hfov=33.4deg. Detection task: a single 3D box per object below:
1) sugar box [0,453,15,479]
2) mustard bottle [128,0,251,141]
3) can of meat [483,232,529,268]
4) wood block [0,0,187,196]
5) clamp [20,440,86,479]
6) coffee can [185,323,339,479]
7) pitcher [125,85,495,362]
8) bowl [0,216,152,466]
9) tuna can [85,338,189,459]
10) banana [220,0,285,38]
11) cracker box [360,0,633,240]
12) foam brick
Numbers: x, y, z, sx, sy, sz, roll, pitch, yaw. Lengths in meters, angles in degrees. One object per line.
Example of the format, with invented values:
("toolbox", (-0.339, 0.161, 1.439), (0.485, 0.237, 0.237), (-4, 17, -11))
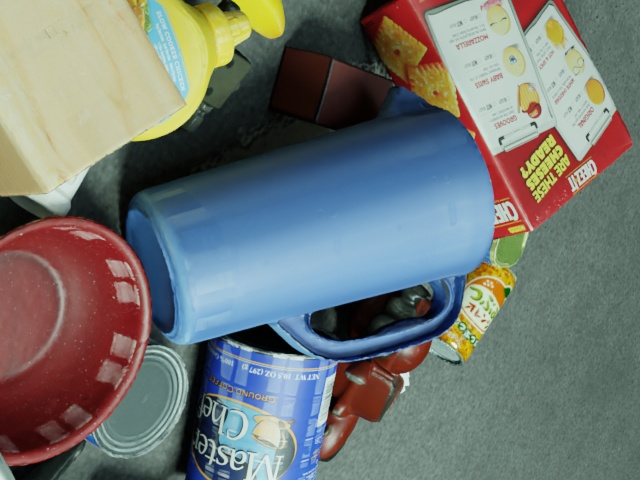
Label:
("sugar box", (-0.263, 0.159, 0.592), (0.176, 0.048, 0.093), (-29, 129, -14))
("mustard bottle", (-0.125, -0.104, 0.642), (0.191, 0.058, 0.096), (-25, 107, -27))
("can of meat", (0.150, -0.031, 0.992), (0.057, 0.084, 0.102), (0, 105, -48))
("wood block", (-0.168, -0.132, 0.529), (0.090, 0.091, 0.206), (-37, 109, -25))
("clamp", (-0.199, 0.205, 0.685), (0.171, 0.120, 0.039), (-22, 149, -37))
("coffee can", (-0.046, 0.138, 0.827), (0.102, 0.103, 0.140), (-2, 107, -48))
("pitcher", (-0.005, 0.001, 0.757), (0.242, 0.149, 0.145), (-16, 142, -25))
("bowl", (-0.185, 0.057, 0.672), (0.161, 0.055, 0.162), (-22, 121, -42))
("tuna can", (-0.138, 0.111, 0.766), (0.085, 0.034, 0.086), (-22, 121, -42))
("banana", (-0.088, -0.174, 0.705), (0.197, 0.037, 0.070), (-3, 138, -45))
("cracker box", (0.152, -0.131, 0.900), (0.164, 0.072, 0.213), (-36, 102, -33))
("foam brick", (0.010, -0.112, 0.825), (0.078, 0.053, 0.051), (10, 98, -50))
